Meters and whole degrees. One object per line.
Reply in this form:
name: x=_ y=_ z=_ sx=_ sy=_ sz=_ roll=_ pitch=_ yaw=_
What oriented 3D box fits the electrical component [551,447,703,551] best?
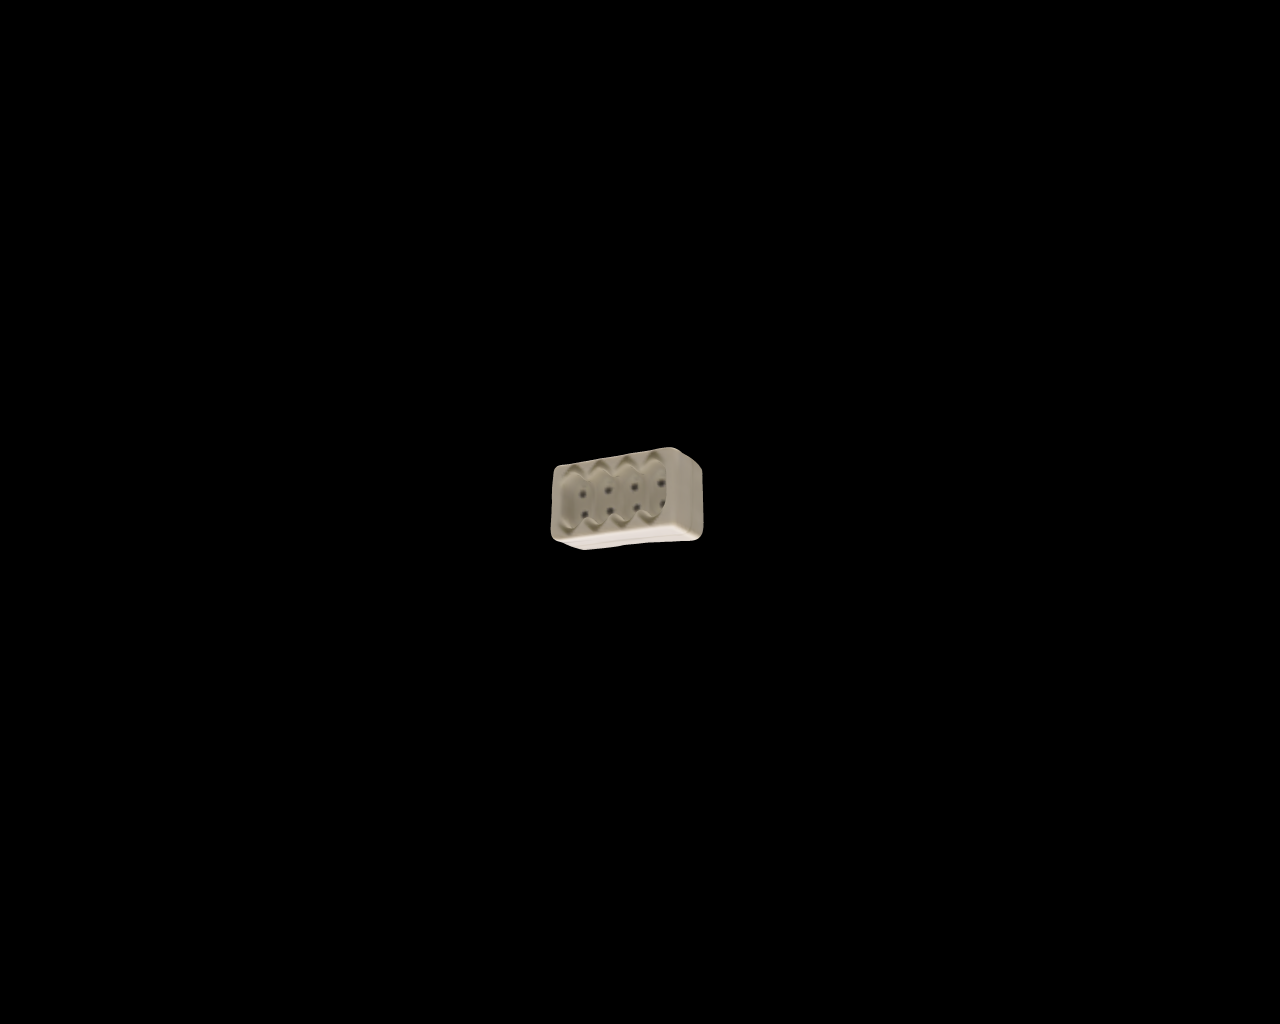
electrical component: x=0.001 y=-0.003 z=0.650 sx=0.083 sy=0.047 sz=0.075 roll=-7 pitch=-15 yaw=26
